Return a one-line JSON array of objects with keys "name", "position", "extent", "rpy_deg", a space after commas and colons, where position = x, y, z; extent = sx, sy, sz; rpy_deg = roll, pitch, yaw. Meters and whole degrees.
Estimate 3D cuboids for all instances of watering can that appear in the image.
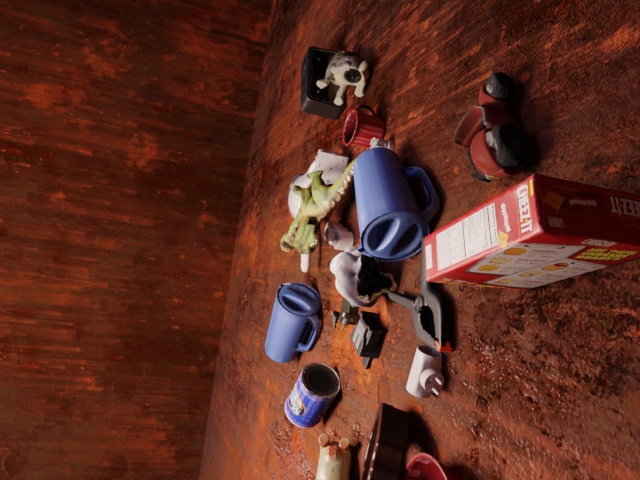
[{"name": "watering can", "position": [-0.042, -0.086, 1.609], "extent": [0.225, 0.104, 0.347], "rpy_deg": [-160, 81, -72]}]

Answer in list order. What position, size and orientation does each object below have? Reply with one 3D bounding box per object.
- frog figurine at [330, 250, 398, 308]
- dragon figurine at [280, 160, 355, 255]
[{"name": "frog figurine", "position": [0.081, 0.074, 1.123], "extent": [0.123, 0.136, 0.160], "rpy_deg": [-63, 20, -2]}, {"name": "dragon figurine", "position": [0.004, -0.068, 1.359], "extent": [0.405, 0.121, 0.248], "rpy_deg": [-31, 41, 54]}]
